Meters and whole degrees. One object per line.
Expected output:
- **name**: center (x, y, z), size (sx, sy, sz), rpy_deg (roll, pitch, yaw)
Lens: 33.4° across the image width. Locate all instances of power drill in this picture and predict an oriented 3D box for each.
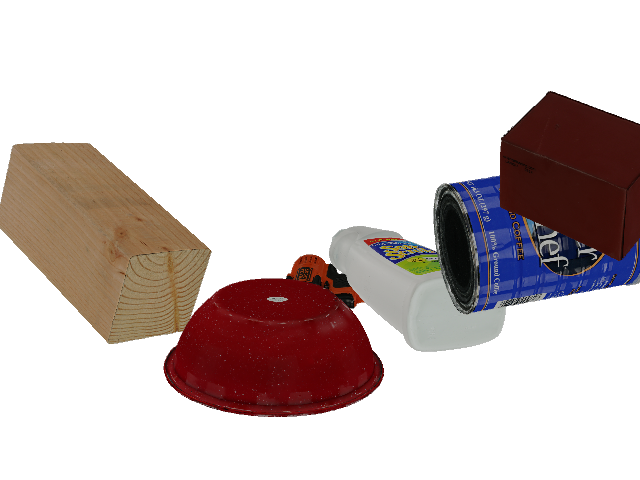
- **power drill**: center (0.046, 0.070, 1.238), size (0.188, 0.057, 0.184), rpy_deg (0, 27, 6)

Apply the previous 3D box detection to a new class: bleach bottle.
- **bleach bottle**: center (0.069, 0.032, 1.016), size (0.102, 0.068, 0.251), rpy_deg (-4, 15, -24)

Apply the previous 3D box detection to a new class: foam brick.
- **foam brick**: center (0.142, -0.036, 0.577), size (0.078, 0.053, 0.051), rpy_deg (29, 55, 32)

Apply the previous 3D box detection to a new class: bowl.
- **bowl**: center (-0.033, 0.068, 0.774), size (0.162, 0.055, 0.162), rpy_deg (2, 17, -1)

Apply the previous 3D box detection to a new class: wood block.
- **wood block**: center (-0.204, -0.004, 0.985), size (0.090, 0.091, 0.206), rpy_deg (-6, 34, -46)

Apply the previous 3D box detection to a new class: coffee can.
- **coffee can**: center (0.169, -0.005, 0.826), size (0.140, 0.103, 0.103), rpy_deg (-10, 1, -8)
